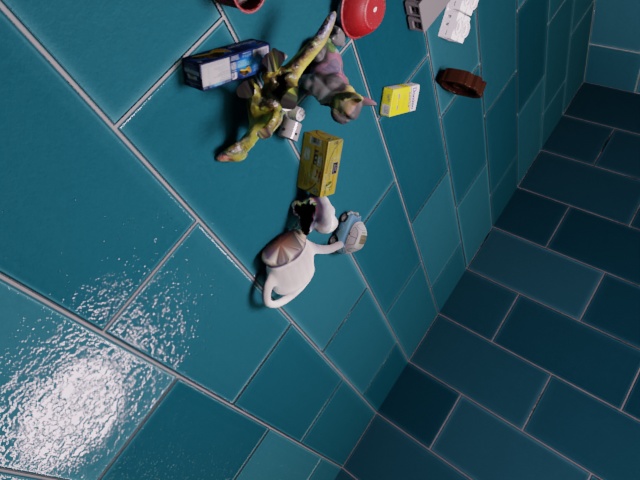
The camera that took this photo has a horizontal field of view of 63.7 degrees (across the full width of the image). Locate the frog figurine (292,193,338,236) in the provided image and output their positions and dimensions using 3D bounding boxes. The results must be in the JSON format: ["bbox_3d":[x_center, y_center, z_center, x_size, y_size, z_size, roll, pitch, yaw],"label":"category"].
[{"bbox_3d":[0.005,-0.078,1.545,0.159,0.139,0.121,3,127,-55],"label":"frog figurine"}]

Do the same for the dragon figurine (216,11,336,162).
[{"bbox_3d":[-0.097,-0.336,1.213,0.412,0.122,0.242,-49,-176,-5],"label":"dragon figurine"}]

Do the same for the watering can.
[{"bbox_3d":[-0.059,0.055,1.570,0.353,0.105,0.219,-44,142,-28],"label":"watering can"}]
